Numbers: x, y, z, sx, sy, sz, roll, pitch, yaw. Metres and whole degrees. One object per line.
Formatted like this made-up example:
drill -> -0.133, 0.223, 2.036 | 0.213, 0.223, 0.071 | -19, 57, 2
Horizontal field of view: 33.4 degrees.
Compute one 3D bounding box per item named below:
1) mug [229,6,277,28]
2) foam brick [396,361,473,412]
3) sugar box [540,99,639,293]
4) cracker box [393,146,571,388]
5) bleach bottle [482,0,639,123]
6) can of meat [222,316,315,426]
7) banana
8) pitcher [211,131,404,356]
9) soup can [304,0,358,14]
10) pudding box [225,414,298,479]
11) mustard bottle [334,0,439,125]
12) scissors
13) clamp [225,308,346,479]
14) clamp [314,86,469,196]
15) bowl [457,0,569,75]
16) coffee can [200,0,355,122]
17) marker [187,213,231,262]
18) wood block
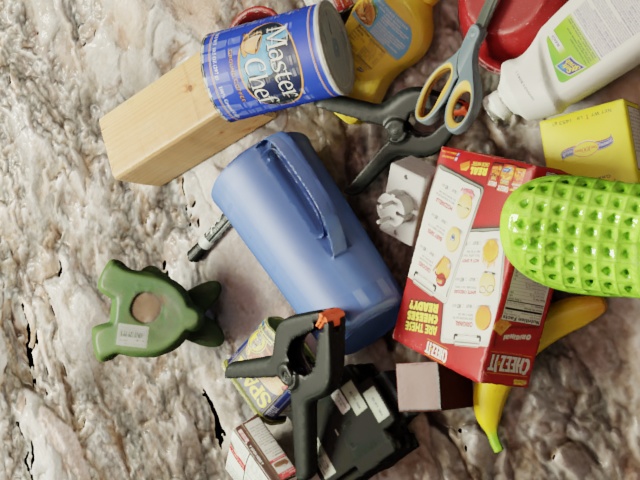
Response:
mug -> -0.045, -0.227, 1.266 | 0.117, 0.081, 0.093 | -15, 78, 33
foam brick -> 0.122, 0.153, 1.126 | 0.053, 0.078, 0.051 | -8, 81, 32
sugar box -> 0.277, -0.041, 1.050 | 0.094, 0.048, 0.176 | -14, 77, 36
cracker box -> 0.165, 0.023, 1.075 | 0.164, 0.072, 0.214 | 23, 101, 61
bleach bottle -> 0.266, -0.202, 1.040 | 0.251, 0.068, 0.102 | -34, 68, 21
can of meat -> -0.053, 0.153, 1.261 | 0.084, 0.057, 0.102 | -48, 63, 19
banana -> 0.212, 0.122, 1.093 | 0.070, 0.037, 0.198 | 35, 109, 12
pitcher -> -0.008, 0.001, 1.191 | 0.145, 0.149, 0.243 | -43, 68, 21
soup can -> 0.002, -0.310, 1.222 | 0.069, 0.068, 0.102 | -13, 114, 33
pudding box -> -0.069, 0.269, 1.243 | 0.090, 0.039, 0.114 | 50, 151, 25
mustard bottle -> 0.070, -0.228, 1.199 | 0.096, 0.058, 0.192 | 49, 113, 16
scissors -> 0.163, -0.192, 1.081 | 0.202, 0.016, 0.096 | -56, 41, 25
clamp -> -0.032, 0.140, 1.159 | 0.165, 0.036, 0.210 | 44, 131, 29
clamp -> 0.078, -0.131, 1.177 | 0.172, 0.039, 0.120 | -24, 107, 20
bowl -> 0.204, -0.253, 1.112 | 0.162, 0.055, 0.162 | -3, 84, 35
coffee can -> -0.045, -0.193, 1.161 | 0.140, 0.102, 0.103 | -11, 80, 20
marker -> -0.128, -0.014, 1.347 | 0.121, 0.020, 0.020 | -46, 63, 24
wood block -> -0.170, -0.154, 1.343 | 0.206, 0.090, 0.091 | -27, 71, 31
